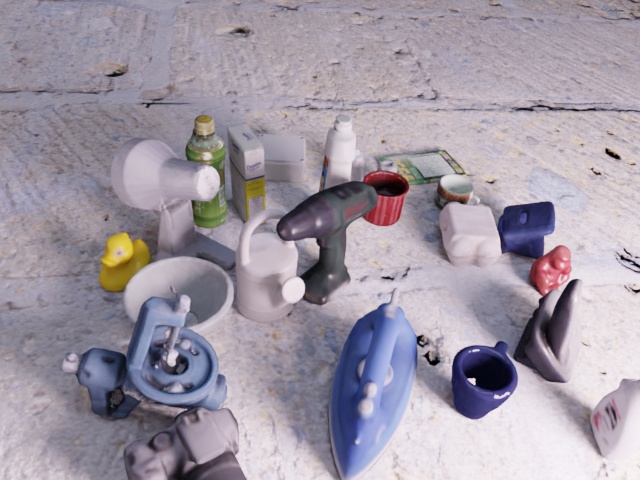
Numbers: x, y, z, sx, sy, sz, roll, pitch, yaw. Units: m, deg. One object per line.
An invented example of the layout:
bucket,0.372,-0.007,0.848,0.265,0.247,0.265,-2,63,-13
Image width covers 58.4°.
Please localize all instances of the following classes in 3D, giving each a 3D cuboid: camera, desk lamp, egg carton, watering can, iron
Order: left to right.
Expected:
desk lamp,-0.241,-0.056,0.980,0.202,0.214,0.118,24,44,19
camera,-0.148,0.284,0.692,0.143,0.101,0.136,-20,47,-27
watering can,-0.079,0.036,0.911,0.172,0.194,0.101,30,46,25
iron,0.076,0.191,0.795,0.118,0.141,0.258,14,42,8
egg carton,0.287,-0.014,1.111,0.107,0.069,0.150,4,41,-3

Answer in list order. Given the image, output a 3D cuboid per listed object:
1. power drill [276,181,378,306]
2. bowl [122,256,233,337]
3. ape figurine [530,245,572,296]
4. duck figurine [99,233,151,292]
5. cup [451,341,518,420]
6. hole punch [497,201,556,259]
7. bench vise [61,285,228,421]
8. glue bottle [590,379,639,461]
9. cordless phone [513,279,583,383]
power drill,0.009,0.003,0.949,0.075,0.208,0.230,30,46,25
bowl,-0.220,0.107,0.904,0.167,0.075,0.167,4,41,-3
ape figurine,0.426,0.049,1.041,0.078,0.092,0.076,-3,42,-11
duck figurine,-0.334,0.025,0.973,0.077,0.086,0.105,19,43,15
cup,0.235,0.207,0.834,0.091,0.095,0.118,29,46,23
hole punch,0.402,-0.027,1.125,0.101,0.091,0.109,14,42,9
bench vise,-0.227,0.156,0.736,0.208,0.220,0.121,-10,44,-17
glue bottle,0.423,0.226,0.778,0.037,0.173,0.078,3,41,-4
cordless phone,0.381,0.116,0.888,0.094,0.185,0.148,22,43,17
